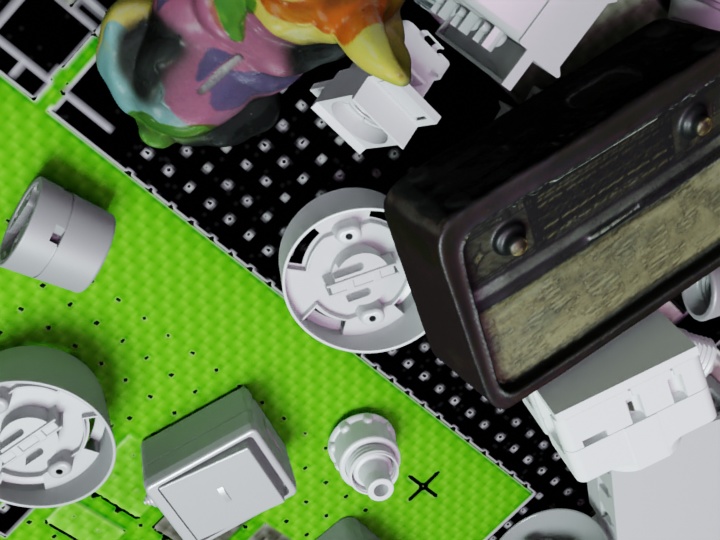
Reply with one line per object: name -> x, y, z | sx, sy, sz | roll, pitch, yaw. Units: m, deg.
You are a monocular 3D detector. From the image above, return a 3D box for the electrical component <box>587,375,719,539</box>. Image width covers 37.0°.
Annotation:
electrical component -> 0.229, 0.178, 0.800 | 0.105, 0.060, 0.186 | -15, 117, -7

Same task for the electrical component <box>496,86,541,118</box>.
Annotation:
electrical component -> 0.107, -0.067, 0.665 | 0.064, 0.042, 0.081 | 22, 108, -24

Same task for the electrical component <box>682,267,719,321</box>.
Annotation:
electrical component -> 0.256, 0.011, 0.737 | 0.055, 0.045, 0.045 | -5, 116, -12

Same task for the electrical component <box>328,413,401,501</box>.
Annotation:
electrical component -> 0.007, 0.129, 0.720 | 0.048, 0.062, 0.048 | -6, 116, -12

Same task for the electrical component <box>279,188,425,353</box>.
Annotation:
electrical component -> 0.000, 0.000, 0.657 | 0.099, 0.064, 0.099 | -6, 115, -12

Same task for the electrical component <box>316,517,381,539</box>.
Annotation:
electrical component -> 0.004, 0.244, 0.777 | 0.078, 0.057, 0.113 | -41, 118, 7

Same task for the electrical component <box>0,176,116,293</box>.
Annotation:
electrical component -> -0.171, -0.018, 0.611 | 0.047, 0.055, 0.055 | 26, 106, -27

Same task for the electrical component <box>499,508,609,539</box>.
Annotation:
electrical component -> 0.139, 0.230, 0.783 | 0.099, 0.099, 0.064 | -24, 124, -2

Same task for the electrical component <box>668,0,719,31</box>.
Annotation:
electrical component -> 0.216, -0.167, 0.644 | 0.066, 0.048, 0.055 | 23, 100, -23

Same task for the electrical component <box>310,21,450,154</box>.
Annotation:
electrical component -> 0.014, -0.104, 0.607 | 0.042, 0.081, 0.063 | 41, 71, -28

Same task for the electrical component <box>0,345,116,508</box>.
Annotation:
electrical component -> -0.199, 0.096, 0.652 | 0.099, 0.064, 0.099 | -6, 116, -12

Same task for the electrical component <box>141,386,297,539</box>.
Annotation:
electrical component -> -0.097, 0.133, 0.697 | 0.096, 0.061, 0.061 | -29, 118, 0

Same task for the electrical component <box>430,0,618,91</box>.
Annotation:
electrical component -> 0.068, -0.144, 0.533 | 0.063, 0.121, 0.078 | 32, 103, -22

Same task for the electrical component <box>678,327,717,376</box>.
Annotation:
electrical component -> 0.211, 0.059, 0.750 | 0.081, 0.043, 0.043 | 15, 110, -20

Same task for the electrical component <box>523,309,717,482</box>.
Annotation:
electrical component -> 0.142, 0.056, 0.670 | 0.089, 0.150, 0.061 | -26, 117, -1
